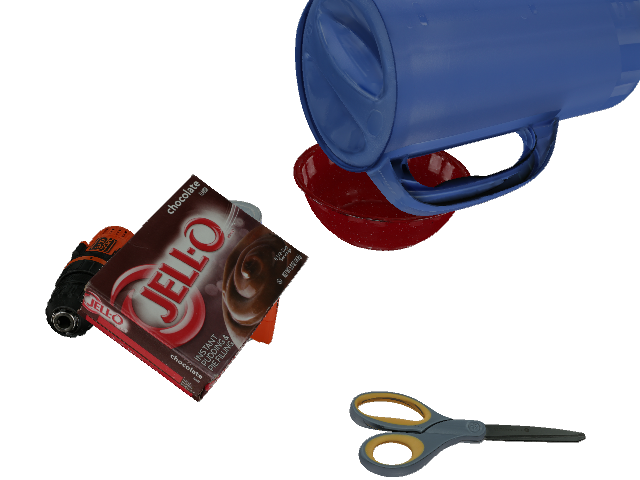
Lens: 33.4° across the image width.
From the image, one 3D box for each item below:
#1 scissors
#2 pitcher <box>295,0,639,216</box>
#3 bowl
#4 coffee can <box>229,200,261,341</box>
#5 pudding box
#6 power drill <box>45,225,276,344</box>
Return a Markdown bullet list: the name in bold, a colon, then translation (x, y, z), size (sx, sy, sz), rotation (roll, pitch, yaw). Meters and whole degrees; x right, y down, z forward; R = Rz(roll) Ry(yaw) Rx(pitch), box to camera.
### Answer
- **scissors**: translation (0.119, 0.174, 0.902), size (0.202, 0.016, 0.096), rotation (12, 40, 11)
- **pitcher**: translation (0.116, -0.122, 0.765), size (0.242, 0.149, 0.145), rotation (-12, 34, -27)
- **bowl**: translation (0.055, -0.037, 0.970), size (0.162, 0.055, 0.162), rotation (3, 31, -2)
- **coffee can**: translation (-0.113, 0.037, 1.250), size (0.103, 0.140, 0.103), rotation (-4, 26, 2)
- **pudding box**: translation (-0.074, 0.026, 0.633), size (0.113, 0.090, 0.039), rotation (-52, -2, -42)
- **power drill**: translation (-0.129, 0.042, 0.920), size (0.187, 0.057, 0.184), rotation (9, 21, 0)
